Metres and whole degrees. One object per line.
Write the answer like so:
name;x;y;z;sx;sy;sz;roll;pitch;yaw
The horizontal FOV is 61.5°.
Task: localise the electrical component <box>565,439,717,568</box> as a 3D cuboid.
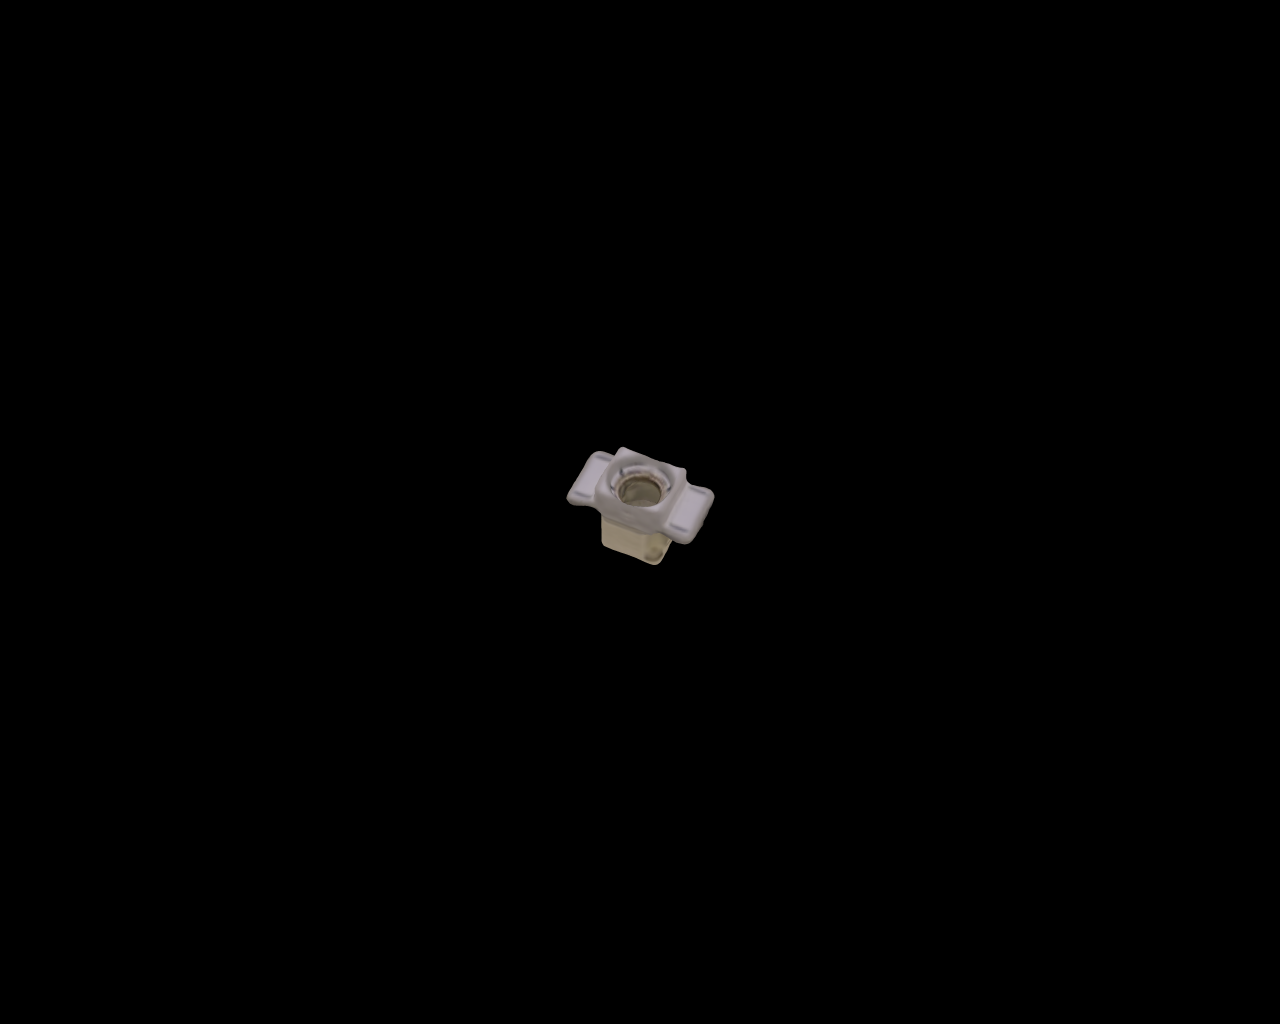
electrical component;0.001;-0.003;0.650;0.081;0.042;0.063;21;-34;15
